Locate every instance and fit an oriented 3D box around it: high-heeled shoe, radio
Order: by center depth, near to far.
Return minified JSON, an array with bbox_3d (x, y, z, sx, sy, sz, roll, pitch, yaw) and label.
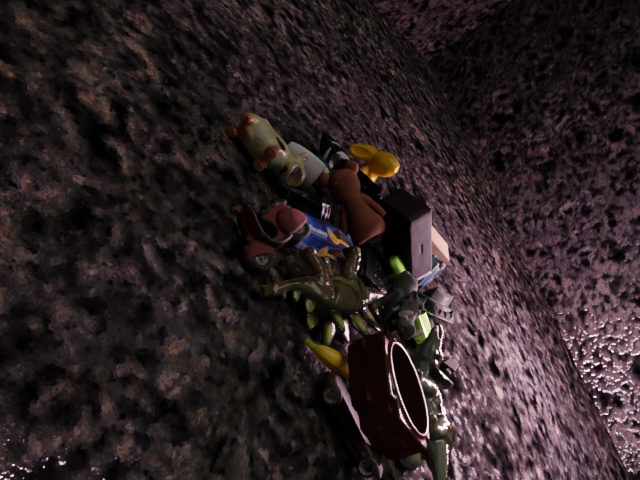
[{"bbox_3d":[0.223,-0.013,1.398,0.131,0.073,0.229,46,-25,42],"label":"radio"},{"bbox_3d":[0.077,-0.190,1.421,0.086,0.145,0.248,-24,88,-27],"label":"high-heeled shoe"}]

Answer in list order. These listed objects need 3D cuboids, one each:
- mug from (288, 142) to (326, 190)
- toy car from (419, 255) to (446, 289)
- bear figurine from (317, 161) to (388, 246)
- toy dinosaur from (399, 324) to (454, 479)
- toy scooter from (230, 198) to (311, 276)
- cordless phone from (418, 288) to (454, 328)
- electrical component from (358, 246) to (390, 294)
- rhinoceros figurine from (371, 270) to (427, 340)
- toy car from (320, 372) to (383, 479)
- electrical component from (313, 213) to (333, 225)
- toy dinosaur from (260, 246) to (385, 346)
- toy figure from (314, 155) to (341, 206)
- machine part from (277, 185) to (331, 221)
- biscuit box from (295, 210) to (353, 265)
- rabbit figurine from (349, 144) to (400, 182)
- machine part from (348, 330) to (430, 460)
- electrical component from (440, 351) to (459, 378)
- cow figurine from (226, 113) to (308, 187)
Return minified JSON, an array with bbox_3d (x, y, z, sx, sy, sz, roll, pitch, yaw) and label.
[{"bbox_3d":[-0.045,-0.192,1.313,0.107,0.081,0.109,42,36,-12],"label":"mug"},{"bbox_3d":[0.309,0.074,1.609,0.103,0.109,0.161,46,16,13],"label":"toy car"},{"bbox_3d":[0.080,-0.086,1.335,0.196,0.120,0.132,60,0,8],"label":"bear figurine"},{"bbox_3d":[0.236,0.387,1.172,0.192,0.131,0.405,31,45,-41],"label":"toy dinosaur"},{"bbox_3d":[-0.104,-0.028,1.046,0.135,0.075,0.184,54,47,-6],"label":"toy scooter"},{"bbox_3d":[0.328,0.238,1.520,0.146,0.089,0.184,27,52,-46],"label":"cordless phone"},{"bbox_3d":[0.116,0.084,1.327,0.134,0.058,0.115,44,29,-27],"label":"electrical component"},{"bbox_3d":[0.174,0.140,1.139,0.190,0.112,0.073,-72,141,-59],"label":"rhinoceros figurine"},{"bbox_3d":[0.057,0.339,0.982,0.202,0.053,0.089,64,8,6],"label":"toy car"},{"bbox_3d":[0.008,-0.041,1.310,0.094,0.021,0.063,9,55,-55],"label":"electrical component"},{"bbox_3d":[0.048,0.118,1.142,0.471,0.105,0.198,3,69,-50],"label":"toy dinosaur"},{"bbox_3d":[0.022,-0.147,1.398,0.154,0.058,0.064,56,10,-2],"label":"toy figure"},{"bbox_3d":[-0.031,-0.086,1.215,0.139,0.039,0.084,31,2,38],"label":"machine part"},{"bbox_3d":[-0.002,-0.004,1.216,0.202,0.059,0.063,22,45,-48],"label":"biscuit box"},{"bbox_3d":[0.142,-0.198,1.526,0.122,0.173,0.162,-11,77,-57],"label":"rabbit figurine"},{"bbox_3d":[0.133,0.291,1.020,0.200,0.087,0.201,54,21,-36],"label":"machine part"},{"bbox_3d":[0.338,0.345,1.451,0.078,0.045,0.102,32,23,11],"label":"electrical component"},{"bbox_3d":[-0.106,-0.199,1.209,0.195,0.085,0.127,49,28,1],"label":"cow figurine"}]
